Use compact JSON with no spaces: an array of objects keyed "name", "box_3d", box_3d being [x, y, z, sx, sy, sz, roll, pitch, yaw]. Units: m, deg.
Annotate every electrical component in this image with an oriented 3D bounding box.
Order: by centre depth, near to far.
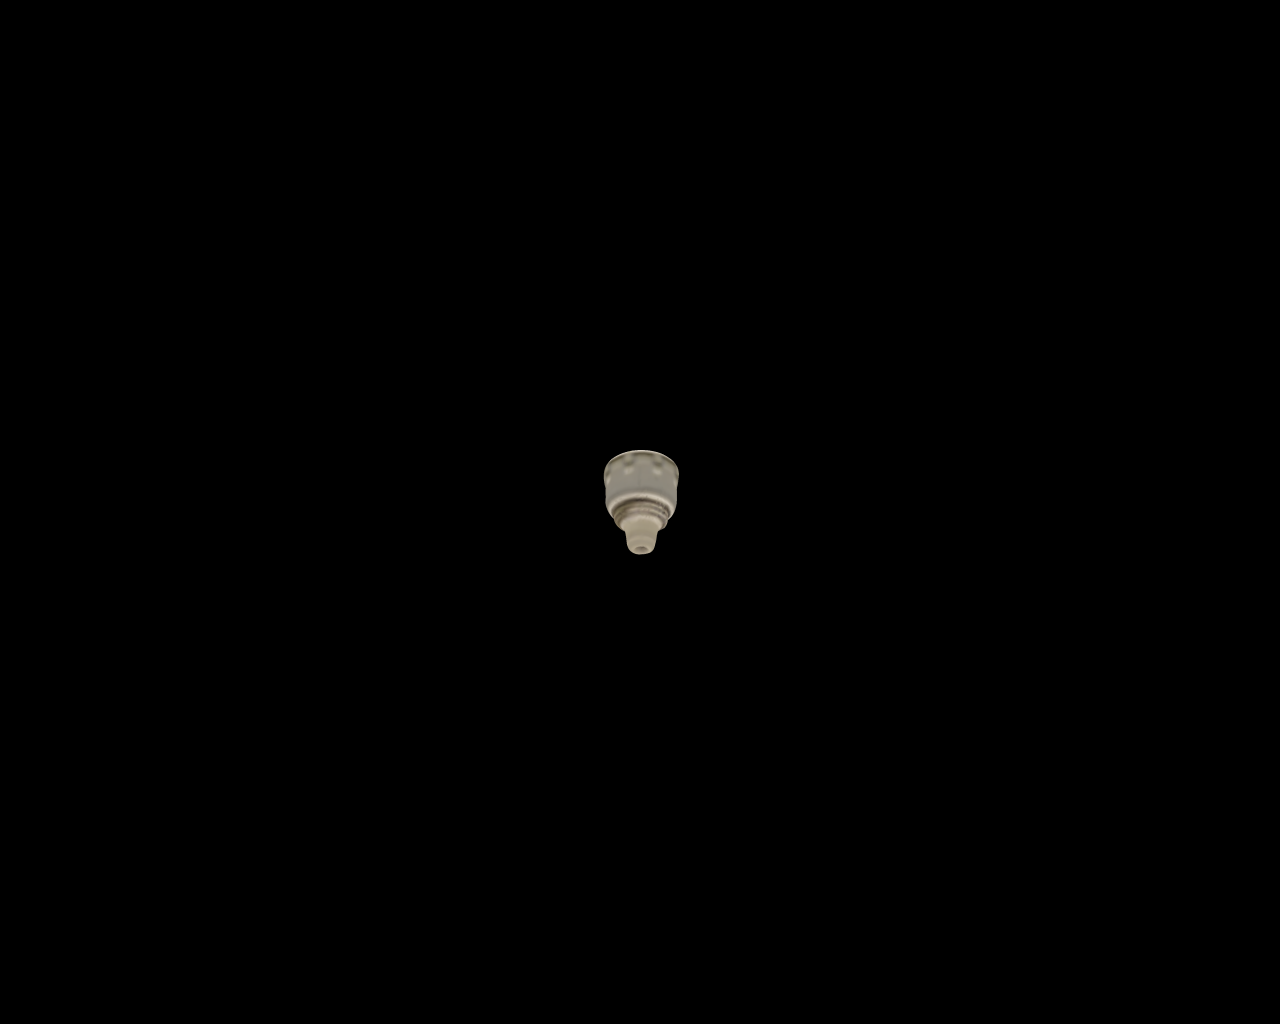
[{"name":"electrical component","box_3d":[0.001,-0.003,0.650,0.048,0.062,0.048,0,-31,0]}]
